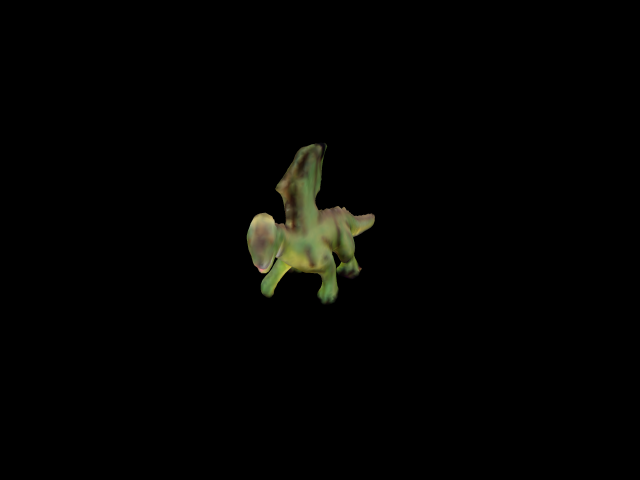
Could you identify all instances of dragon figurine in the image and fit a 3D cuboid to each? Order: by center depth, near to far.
[{"bbox_3d":[0.003,-0.043,0.850,0.122,0.237,0.418,14,34,23],"label":"dragon figurine"}]
